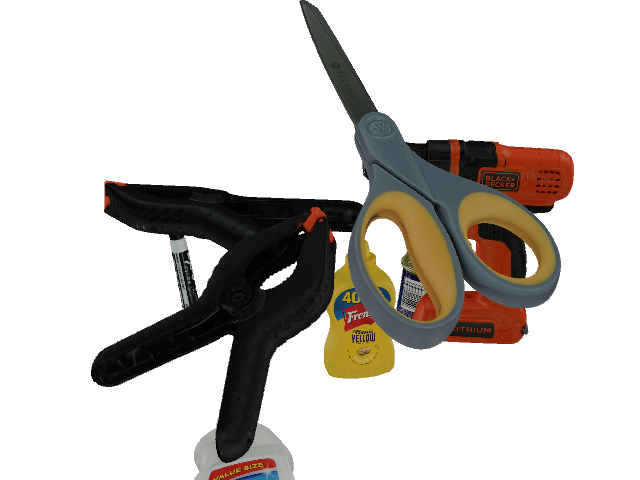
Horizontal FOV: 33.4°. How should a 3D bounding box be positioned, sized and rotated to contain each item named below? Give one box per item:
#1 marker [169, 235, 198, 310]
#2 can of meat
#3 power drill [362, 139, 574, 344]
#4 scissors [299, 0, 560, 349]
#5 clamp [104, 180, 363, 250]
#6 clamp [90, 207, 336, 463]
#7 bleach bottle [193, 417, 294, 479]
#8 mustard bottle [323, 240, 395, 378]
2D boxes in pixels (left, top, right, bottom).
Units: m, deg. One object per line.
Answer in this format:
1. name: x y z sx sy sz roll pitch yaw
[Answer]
1. marker: -0.145 0.027 1.124 0.020 0.121 0.020 -8 19 3
2. can of meat: 0.123 0.049 1.185 0.057 0.084 0.102 19 32 18
3. power drill: 0.126 0.000 0.962 0.184 0.188 0.057 4 26 2
4. scissors: 0.045 -0.039 0.469 0.096 0.202 0.016 2 -40 -10
5. clamp: -0.086 -0.018 0.828 0.210 0.036 0.164 8 13 18
6. clamp: -0.041 0.052 0.633 0.120 0.171 0.039 35 -21 33
7. bleach bottle: -0.062 0.210 0.765 0.102 0.068 0.251 -6 30 -5
8. mustard bottle: 0.053 0.090 1.443 0.096 0.192 0.058 -4 21 -9
